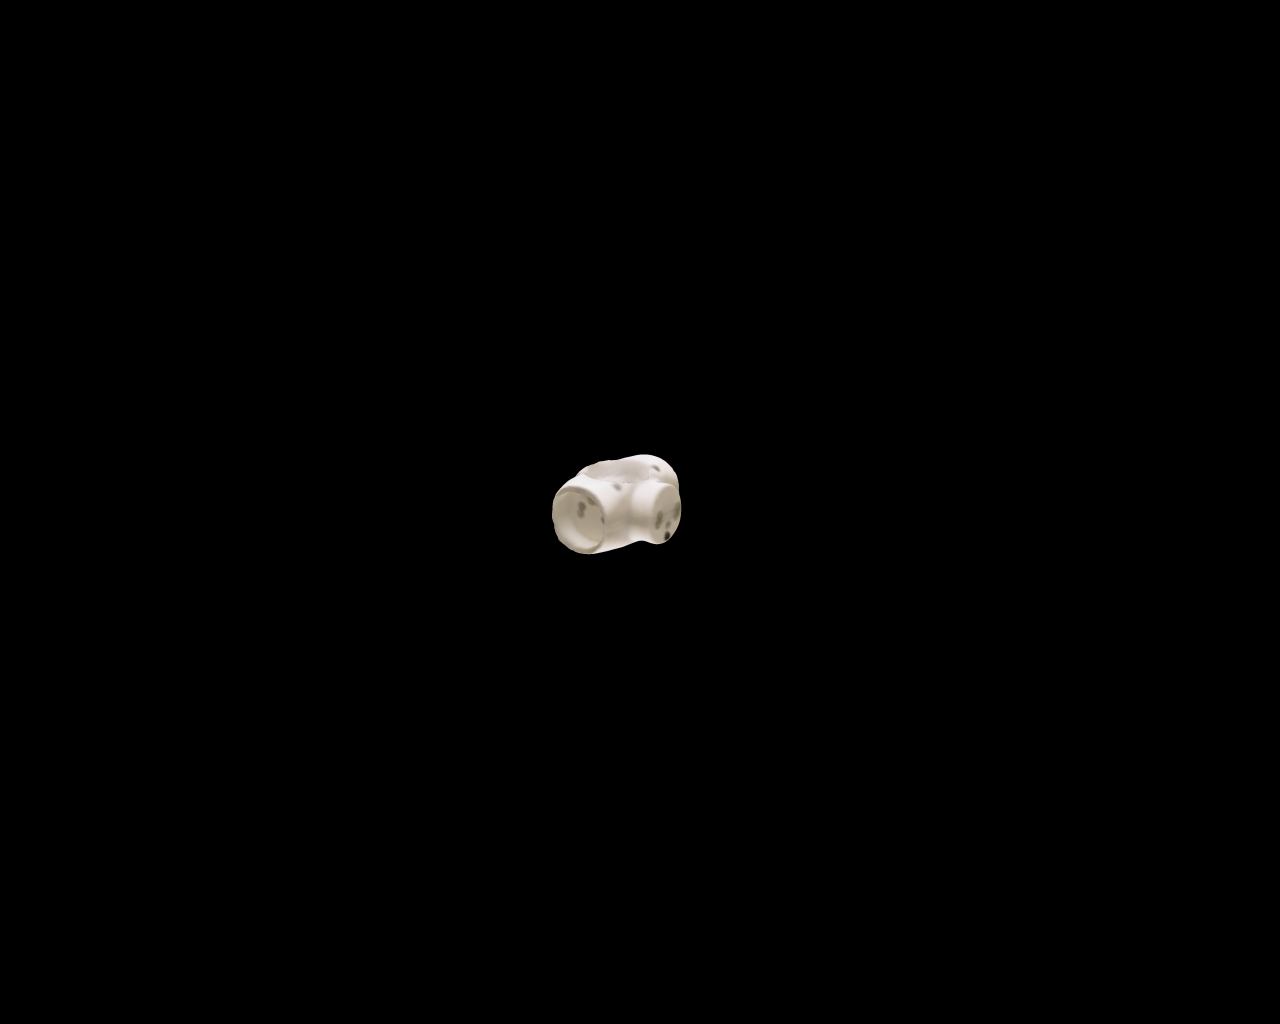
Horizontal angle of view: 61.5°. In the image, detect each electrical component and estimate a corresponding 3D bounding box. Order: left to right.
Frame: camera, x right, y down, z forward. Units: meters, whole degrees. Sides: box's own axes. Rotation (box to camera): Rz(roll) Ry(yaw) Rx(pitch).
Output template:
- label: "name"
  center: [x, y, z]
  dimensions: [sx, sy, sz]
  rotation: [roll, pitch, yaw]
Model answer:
- label: "electrical component"
  center: [0.001, -0.003, 0.650]
  dimensions: [0.079, 0.044, 0.077]
  rotation: [14, 24, 33]
